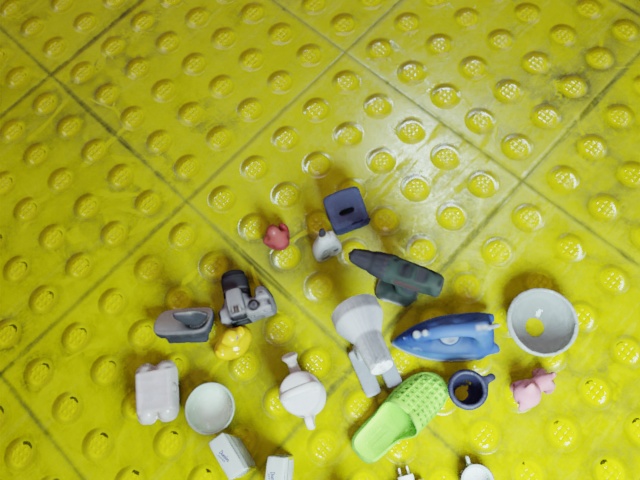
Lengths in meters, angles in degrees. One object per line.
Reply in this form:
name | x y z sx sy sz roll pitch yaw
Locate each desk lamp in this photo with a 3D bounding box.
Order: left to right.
desk lamp | 0.116 0.247 1.343 0.118 0.214 0.203 -24 69 -3

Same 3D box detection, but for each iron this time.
iron | 0.301 0.228 1.372 0.258 0.141 0.118 -6 69 3

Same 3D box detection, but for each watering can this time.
watering can | -0.048 0.351 1.331 0.101 0.194 0.172 -39 71 -9

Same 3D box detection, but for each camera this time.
camera | -0.197 0.141 1.472 0.143 0.101 0.136 -16 69 -1

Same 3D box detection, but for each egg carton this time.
egg carton | -0.402 0.378 1.421 0.107 0.069 0.150 -11 69 1

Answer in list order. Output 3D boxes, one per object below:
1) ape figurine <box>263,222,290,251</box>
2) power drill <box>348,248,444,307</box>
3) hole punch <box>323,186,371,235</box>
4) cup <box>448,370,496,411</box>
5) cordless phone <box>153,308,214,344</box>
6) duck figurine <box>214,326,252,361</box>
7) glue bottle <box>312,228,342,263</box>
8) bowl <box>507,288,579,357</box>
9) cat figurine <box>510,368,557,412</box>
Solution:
ape figurine | -0.118 -0.014 1.525 0.078 0.092 0.076 -25 70 -4
power drill | 0.182 0.094 1.396 0.229 0.208 0.076 15 72 11
hole punch | 0.072 -0.078 1.532 0.108 0.091 0.101 -21 69 -2
cup | 0.353 0.349 1.347 0.118 0.095 0.091 -27 70 -5
cordless phone | -0.350 0.197 1.421 0.147 0.185 0.094 -7 69 3
duck figurine | -0.225 0.255 1.441 0.104 0.086 0.077 -37 71 -8
glue bottle | 0.013 0.005 1.463 0.078 0.173 0.037 -27 70 -5
bowl | 0.533 0.205 1.394 0.167 0.075 0.167 -2 70 5
cat figurine | 0.493 0.344 1.324 0.128 0.118 0.067 -31 70 -6
